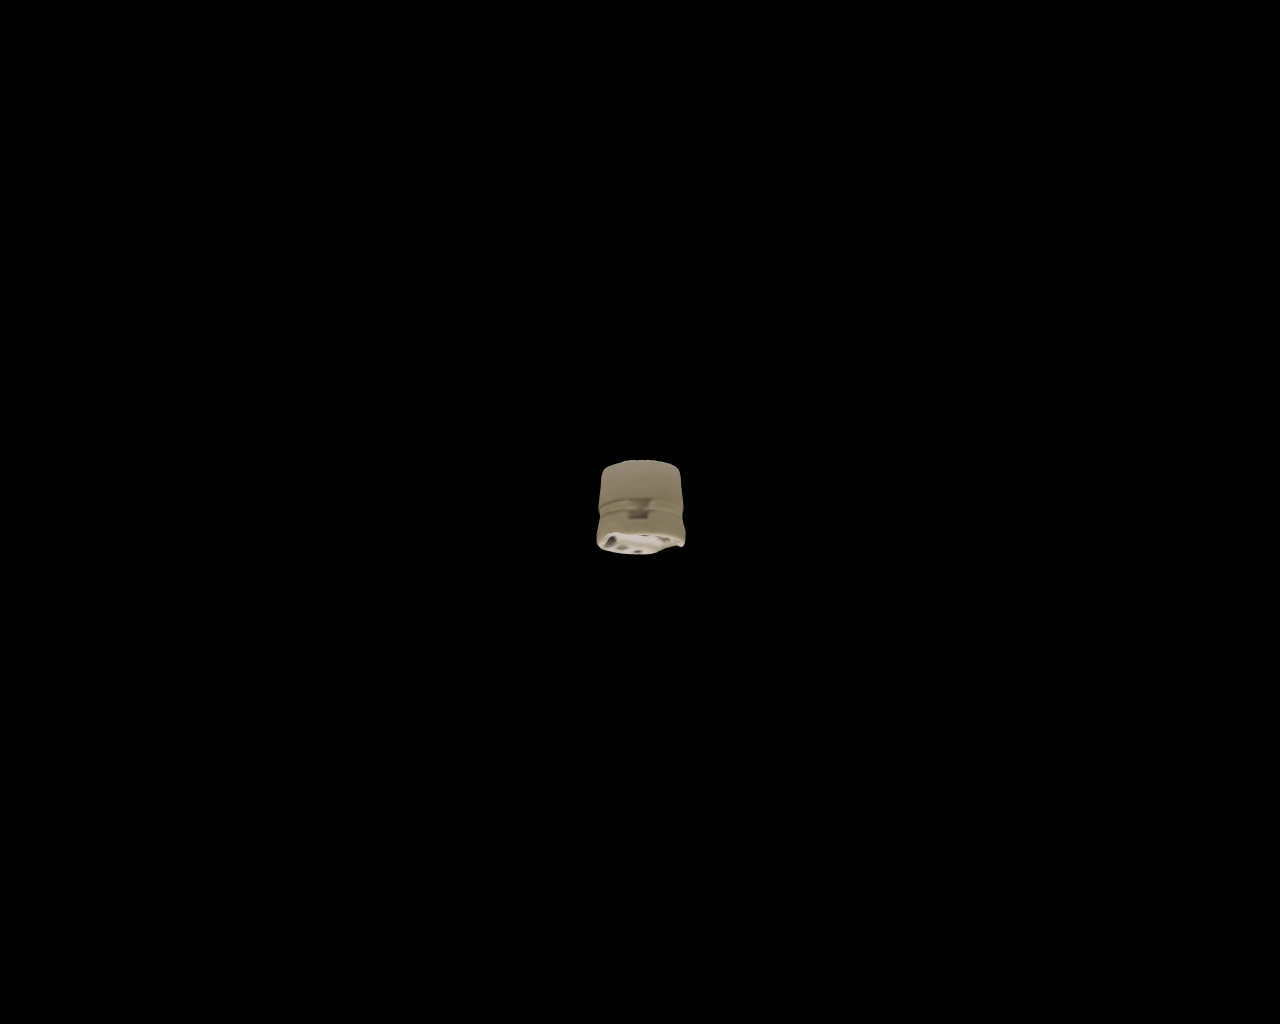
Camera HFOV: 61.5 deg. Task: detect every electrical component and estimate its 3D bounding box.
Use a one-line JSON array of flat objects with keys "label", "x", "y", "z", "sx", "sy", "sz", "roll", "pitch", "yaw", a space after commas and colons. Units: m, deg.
[{"label": "electrical component", "x": 0.001, "y": -0.003, "z": 0.650, "sx": 0.055, "sy": 0.047, "sz": 0.055, "roll": 0, "pitch": -16, "yaw": 0}]
